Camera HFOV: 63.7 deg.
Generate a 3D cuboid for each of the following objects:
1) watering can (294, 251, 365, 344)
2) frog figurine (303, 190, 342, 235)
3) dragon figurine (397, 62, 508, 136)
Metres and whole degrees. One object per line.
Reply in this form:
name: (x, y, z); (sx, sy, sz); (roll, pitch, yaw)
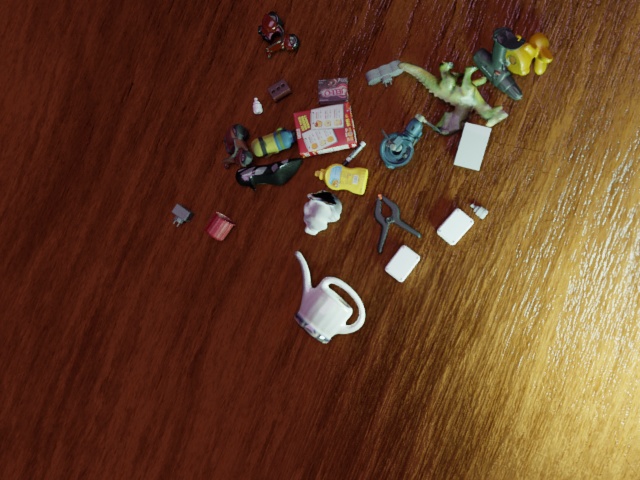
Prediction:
watering can: (-0.008, 0.217, 1.833); (0.349, 0.103, 0.224); (39, 92, 10)
frog figurine: (0.006, -0.095, 1.889); (0.137, 0.125, 0.156); (11, 122, 2)
dragon figurine: (0.466, -0.499, 1.851); (0.411, 0.122, 0.242); (10, 93, 12)
